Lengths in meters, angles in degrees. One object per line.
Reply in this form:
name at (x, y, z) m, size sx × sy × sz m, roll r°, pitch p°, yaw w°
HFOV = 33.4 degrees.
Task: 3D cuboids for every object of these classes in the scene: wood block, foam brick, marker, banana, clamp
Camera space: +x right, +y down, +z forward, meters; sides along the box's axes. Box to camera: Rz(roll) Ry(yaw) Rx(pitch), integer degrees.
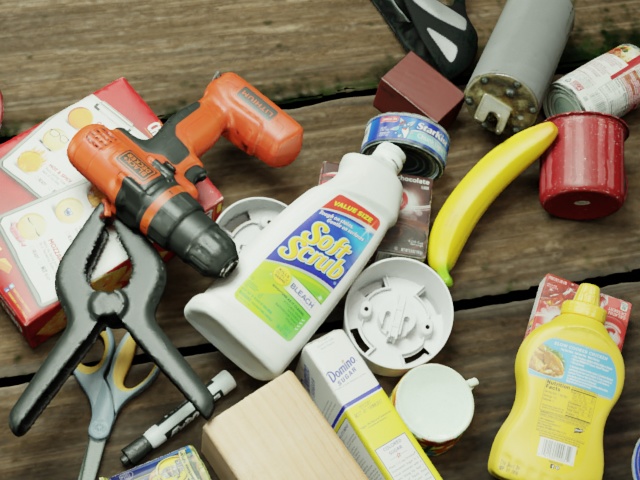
wood block at (-0.006, 0.225, 0.886) m, size 0.090 × 0.091 × 0.206 m, roll -31°, pitch 72°, yaw -20°
foam brick at (0.102, -0.144, 1.096) m, size 0.078 × 0.053 × 0.051 m, roll 42°, pitch 67°, yaw 12°
marker at (-0.126, 0.158, 0.942) m, size 0.121 × 0.020 × 0.020 m, roll -37°, pitch 74°, yaw -21°
banana at (0.158, -0.038, 1.039) m, size 0.070 × 0.037 × 0.197 m, roll 23°, pitch 74°, yaw 46°
clamp at (-0.165, 0.064, 0.894) m, size 0.164 × 0.036 × 0.210 m, roll 2°, pitch 65°, yaw 0°

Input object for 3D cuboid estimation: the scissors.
scissors at (-0.207, 0.152, 0.936) m, size 0.096 × 0.016 × 0.201 m, roll 25°, pitch 64°, yaw 6°

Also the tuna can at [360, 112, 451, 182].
tuna can at (0.083, -0.088, 1.048) m, size 0.086 × 0.086 × 0.033 m, roll 15°, pitch 65°, yaw 0°

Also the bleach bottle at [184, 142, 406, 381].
bleach bottle at (-0.006, 0.001, 0.957) m, size 0.102 × 0.068 × 0.250 m, roll 43°, pitch 65°, yaw -11°

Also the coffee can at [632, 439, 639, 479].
coffee can at (0.345, 0.187, 0.921) m, size 0.102 × 0.140 × 0.103 m, roll 3°, pitch 65°, yaw -6°

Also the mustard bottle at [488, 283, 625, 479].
mustard bottle at (0.220, 0.131, 0.955) m, size 0.096 × 0.058 × 0.191 m, roll 17°, pitch 78°, yaw 1°

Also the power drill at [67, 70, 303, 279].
power drill at (-0.100, -0.064, 0.945) m, size 0.184 × 0.057 × 0.187 m, roll 41°, pitch 47°, yaw 13°

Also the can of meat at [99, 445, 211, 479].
can of meat at (-0.126, 0.232, 0.887) m, size 0.083 × 0.057 × 0.102 m, roll -20°, pitch 69°, yaw -18°

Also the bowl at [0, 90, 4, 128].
bowl at (-0.380, -0.108, 1.015) m, size 0.162 × 0.055 × 0.162 m, roll 3°, pitch 65°, yaw -6°

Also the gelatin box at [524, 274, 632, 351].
gelatin box at (0.246, 0.082, 1.019) m, size 0.089 × 0.030 × 0.073 m, roll 21°, pitch 65°, yaw 3°

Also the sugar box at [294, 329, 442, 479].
sugar box at (0.043, 0.169, 0.917) m, size 0.048 × 0.093 × 0.176 m, roll -25°, pitch 71°, yaw -19°

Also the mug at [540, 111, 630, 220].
mug at (0.269, -0.068, 1.069) m, size 0.117 × 0.093 × 0.081 m, roll 23°, pitch 63°, yaw -38°

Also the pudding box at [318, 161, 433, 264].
pudding box at (0.050, -0.023, 1.039) m, size 0.113 × 0.039 × 0.090 m, roll 10°, pitch 64°, yaw -3°

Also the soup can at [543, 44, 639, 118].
soup can at (0.293, -0.154, 1.116) m, size 0.102 × 0.068 × 0.068 m, roll -29°, pitch 72°, yaw -18°

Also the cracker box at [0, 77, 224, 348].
cracker box at (-0.223, -0.028, 0.989) m, size 0.213 × 0.072 × 0.164 m, roll -34°, pitch 75°, yaw -22°
